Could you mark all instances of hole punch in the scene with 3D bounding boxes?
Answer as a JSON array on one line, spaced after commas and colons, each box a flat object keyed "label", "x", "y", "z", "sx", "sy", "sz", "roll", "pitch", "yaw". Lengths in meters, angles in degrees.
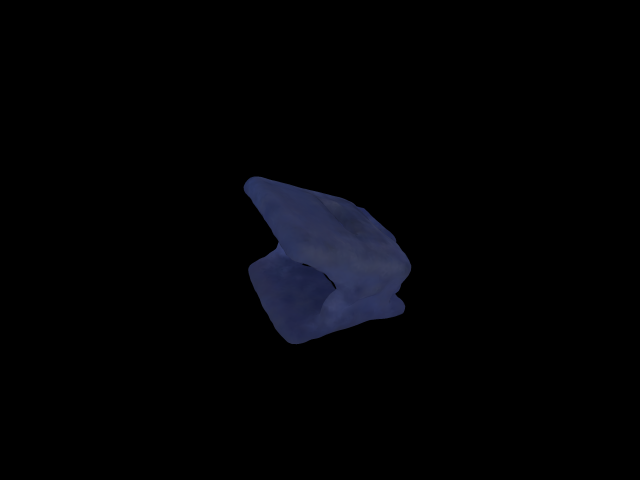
[{"label": "hole punch", "x": 0.004, "y": 0.001, "z": 0.400, "sx": 0.101, "sy": 0.091, "sz": 0.108, "roll": -14, "pitch": 36, "yaw": -20}]
